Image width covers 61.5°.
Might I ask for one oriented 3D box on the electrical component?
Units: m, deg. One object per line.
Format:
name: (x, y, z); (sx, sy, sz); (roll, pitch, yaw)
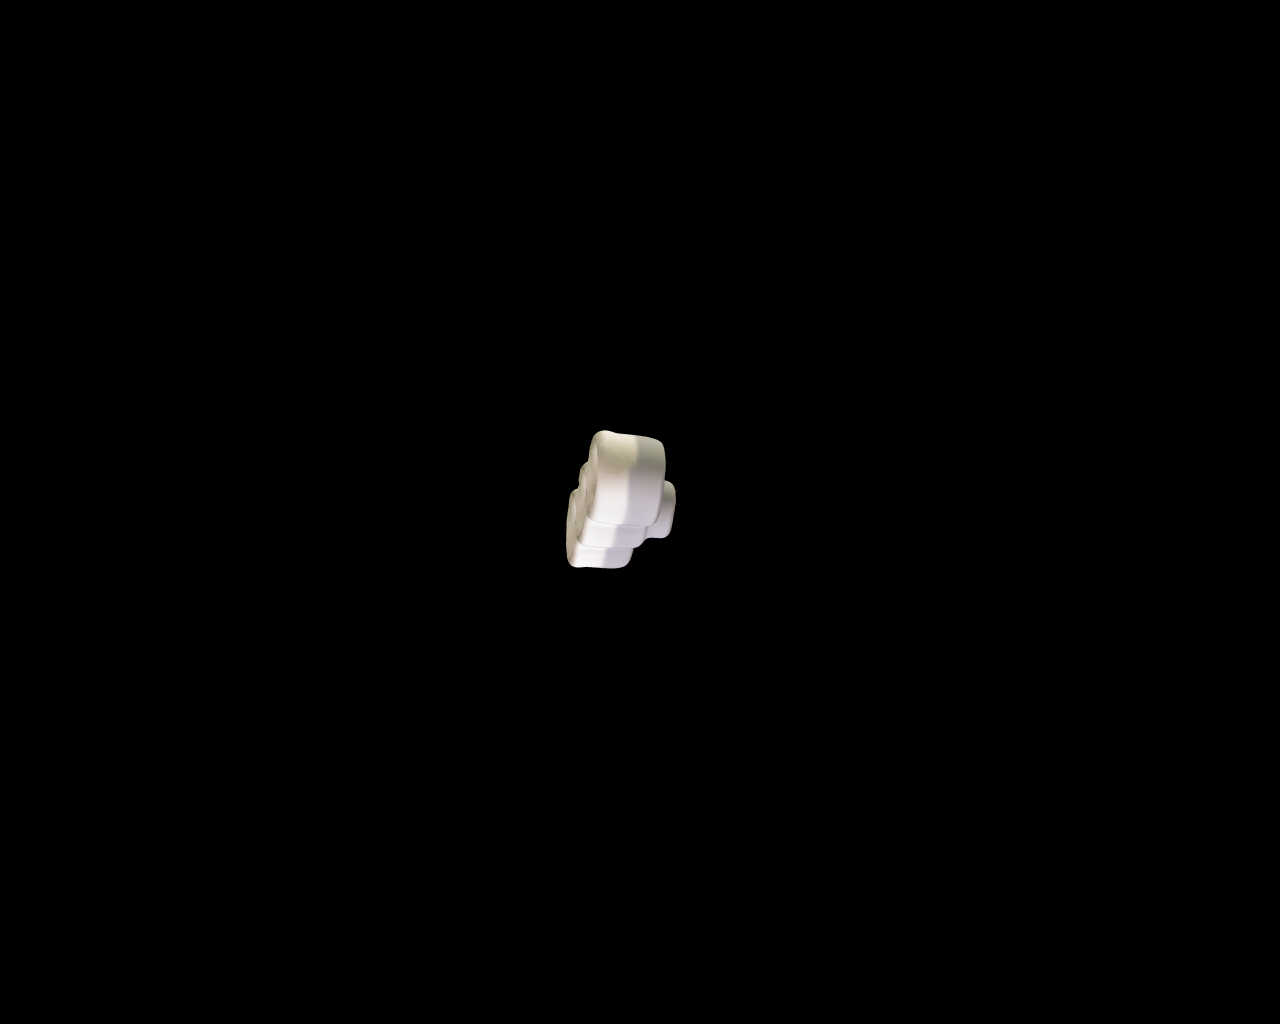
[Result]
electrical component: (0.001, -0.003, 0.650); (0.074, 0.052, 0.138); (4, -20, -11)
